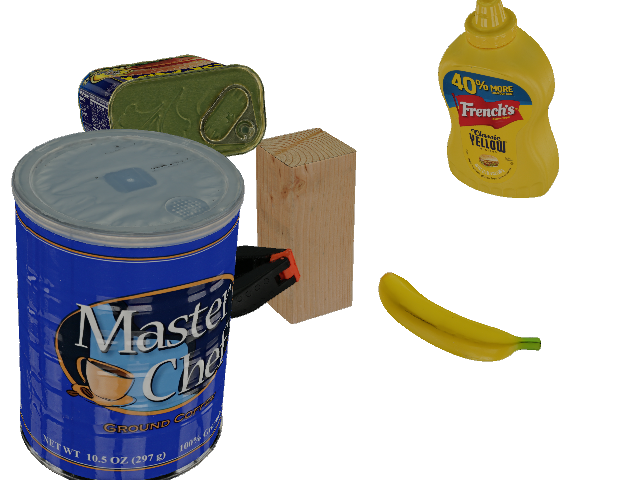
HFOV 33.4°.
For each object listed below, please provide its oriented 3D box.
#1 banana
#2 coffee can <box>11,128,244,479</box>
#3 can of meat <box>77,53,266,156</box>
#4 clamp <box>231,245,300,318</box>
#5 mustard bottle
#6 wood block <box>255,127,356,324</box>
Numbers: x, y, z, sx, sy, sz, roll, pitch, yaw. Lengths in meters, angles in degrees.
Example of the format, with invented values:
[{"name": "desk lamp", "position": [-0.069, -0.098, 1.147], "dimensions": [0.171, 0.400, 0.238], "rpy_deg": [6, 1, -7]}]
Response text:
[{"name": "banana", "position": [0.113, 0.076, 1.030], "dimensions": [0.069, 0.037, 0.198], "rpy_deg": [1, 19, -46]}, {"name": "coffee can", "position": [-0.093, 0.031, 0.511], "dimensions": [0.102, 0.140, 0.103], "rpy_deg": [6, 30, -3]}, {"name": "can of meat", "position": [-0.098, -0.086, 0.689], "dimensions": [0.102, 0.057, 0.084], "rpy_deg": [-13, 20, -25]}, {"name": "clamp", "position": [-0.103, 0.048, 0.865], "dimensions": [0.172, 0.039, 0.120], "rpy_deg": [-13, 38, 14]}, {"name": "mustard bottle", "position": [0.147, -0.122, 0.892], "dimensions": [0.096, 0.058, 0.191], "rpy_deg": [18, -36, 28]}, {"name": "wood block", "position": [-0.019, -0.017, 1.277], "dimensions": [0.090, 0.206, 0.090], "rpy_deg": [-15, 31, -27]}]
